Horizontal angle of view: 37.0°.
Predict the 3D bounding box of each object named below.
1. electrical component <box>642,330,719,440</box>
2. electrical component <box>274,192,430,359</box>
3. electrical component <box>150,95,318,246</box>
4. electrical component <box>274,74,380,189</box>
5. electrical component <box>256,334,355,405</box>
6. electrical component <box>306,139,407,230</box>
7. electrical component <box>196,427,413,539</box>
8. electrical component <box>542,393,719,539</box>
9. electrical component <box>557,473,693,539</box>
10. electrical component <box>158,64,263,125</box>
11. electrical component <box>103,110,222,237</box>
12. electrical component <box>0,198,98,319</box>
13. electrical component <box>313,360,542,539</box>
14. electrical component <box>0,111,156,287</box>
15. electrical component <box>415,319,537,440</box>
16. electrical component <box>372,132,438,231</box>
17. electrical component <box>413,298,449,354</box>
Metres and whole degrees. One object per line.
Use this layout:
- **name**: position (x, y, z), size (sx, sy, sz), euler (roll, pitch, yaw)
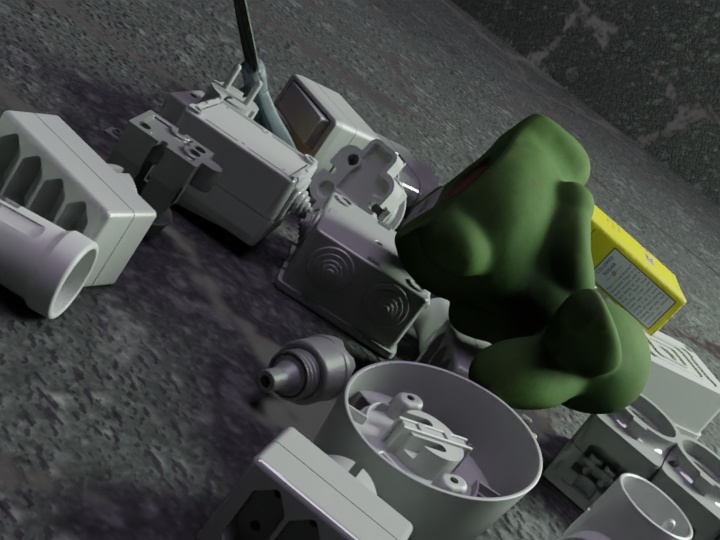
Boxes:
- **electrical component**: position (0.230, 0.087, 0.866), size (0.113, 0.057, 0.078), euler (25, 22, -29)
- **electrical component**: position (0.000, 0.000, 0.698), size (0.100, 0.048, 0.099), euler (33, 20, -6)
- **electrical component**: position (-0.075, -0.057, 0.682), size (0.096, 0.061, 0.061), euler (34, 19, 2)
- **electrical component**: position (-0.040, -0.111, 0.866), size (0.061, 0.061, 0.096), euler (18, 25, -44)
- **electrical component**: position (-0.030, 0.052, 0.548), size (0.035, 0.035, 0.061), euler (44, 24, 21)
- **electrical component**: position (0.002, -0.054, 0.797), size (0.058, 0.078, 0.057), euler (43, 2, 20)
- **electrical component**: position (-0.016, 0.100, 0.442), size (0.066, 0.047, 0.077), euler (38, 19, 7)
- **electrical component**: position (0.201, 0.145, 0.677), size (0.150, 0.061, 0.089), euler (41, 20, 13)
- **electrical component**: position (0.112, 0.142, 0.513), size (0.043, 0.077, 0.079), euler (45, 22, 25)
- **electrical component**: position (-0.095, -0.104, 0.736), size (0.066, 0.076, 0.047), euler (38, 20, 7)
- **electrical component**: position (-0.120, -0.053, 0.609), size (0.066, 0.055, 0.048), euler (35, 19, -3)
- **electrical component**: position (-0.148, -0.006, 0.482), size (0.046, 0.040, 0.040), euler (30, 19, 0)
- **electrical component**: position (0.030, 0.089, 0.518), size (0.099, 0.064, 0.099), euler (31, 20, -13)
- **electrical component**: position (-0.140, -0.036, 0.550), size (0.083, 0.047, 0.076), euler (43, 20, 18)
- **electrical component**: position (0.073, 0.078, 0.642), size (0.077, 0.047, 0.065), euler (31, 18, -12)
- **electrical component**: position (0.024, -0.069, 0.888), size (0.059, 0.053, 0.095), euler (22, 23, -35)
- **electrical component**: position (0.056, 0.043, 0.708), size (0.040, 0.040, 0.046), euler (29, 15, -19)
